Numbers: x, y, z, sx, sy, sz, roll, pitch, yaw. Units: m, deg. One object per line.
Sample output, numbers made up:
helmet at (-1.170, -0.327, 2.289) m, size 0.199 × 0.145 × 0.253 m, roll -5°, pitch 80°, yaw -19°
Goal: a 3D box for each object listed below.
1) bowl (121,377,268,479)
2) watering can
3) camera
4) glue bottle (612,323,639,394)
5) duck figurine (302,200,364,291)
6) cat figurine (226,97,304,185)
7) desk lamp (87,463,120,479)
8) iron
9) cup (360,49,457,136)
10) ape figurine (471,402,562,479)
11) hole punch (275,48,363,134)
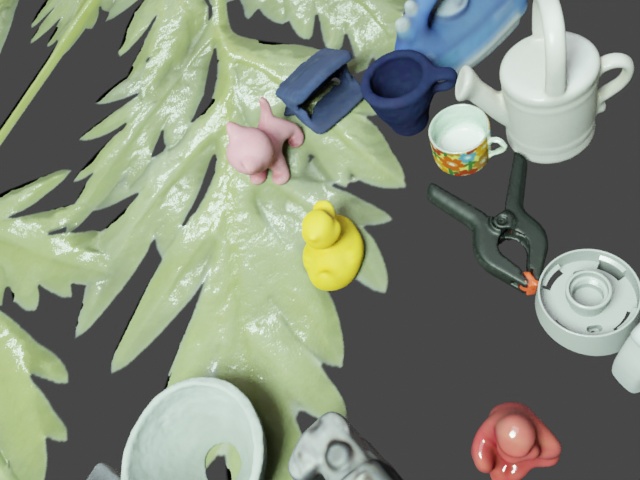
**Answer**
bowl at (-0.122, 0.237, 0.612) m, size 0.167 × 0.075 × 0.167 m, roll -10°, pitch 60°, yaw 17°
watering can at (0.238, -0.173, 0.616) m, size 0.172 × 0.195 × 0.100 m, roll -26°, pitch 56°, yaw 8°
camera at (0.012, 0.256, 0.532) m, size 0.137 × 0.101 × 0.142 m, roll -44°, pitch 56°, yaw -5°
glue bottle at (0.285, 0.077, 0.473) m, size 0.078 × 0.174 × 0.037 m, roll -38°, pitch 55°, yaw 0°
duck figurine at (0.006, 0.002, 0.681) m, size 0.077 × 0.086 × 0.104 m, roll -6°, pitch 61°, yaw 19°
cat figurine at (-0.083, -0.131, 0.771) m, size 0.067 × 0.118 × 0.128 m, roll 4°, pitch 65°, yaw 24°
desk lamp at (-0.238, 0.299, 0.542) m, size 0.202 × 0.214 × 0.118 m, roll 22°, pitch 73°, yaw 30°
iron at (0.165, -0.303, 0.749) m, size 0.258 × 0.142 × 0.118 m, roll -47°, pitch 56°, yaw -7°
cup at (0.120, -0.180, 0.729) m, size 0.117 × 0.095 × 0.092 m, roll -3°, pitch 62°, yaw 21°
ape figurine at (0.174, 0.179, 0.512) m, size 0.077 × 0.092 × 0.076 m, roll 4°, pitch 65°, yaw 24°
hole punch at (-0.008, -0.221, 0.806) m, size 0.109 × 0.091 × 0.100 m, roll -43°, pitch 56°, yaw -4°
